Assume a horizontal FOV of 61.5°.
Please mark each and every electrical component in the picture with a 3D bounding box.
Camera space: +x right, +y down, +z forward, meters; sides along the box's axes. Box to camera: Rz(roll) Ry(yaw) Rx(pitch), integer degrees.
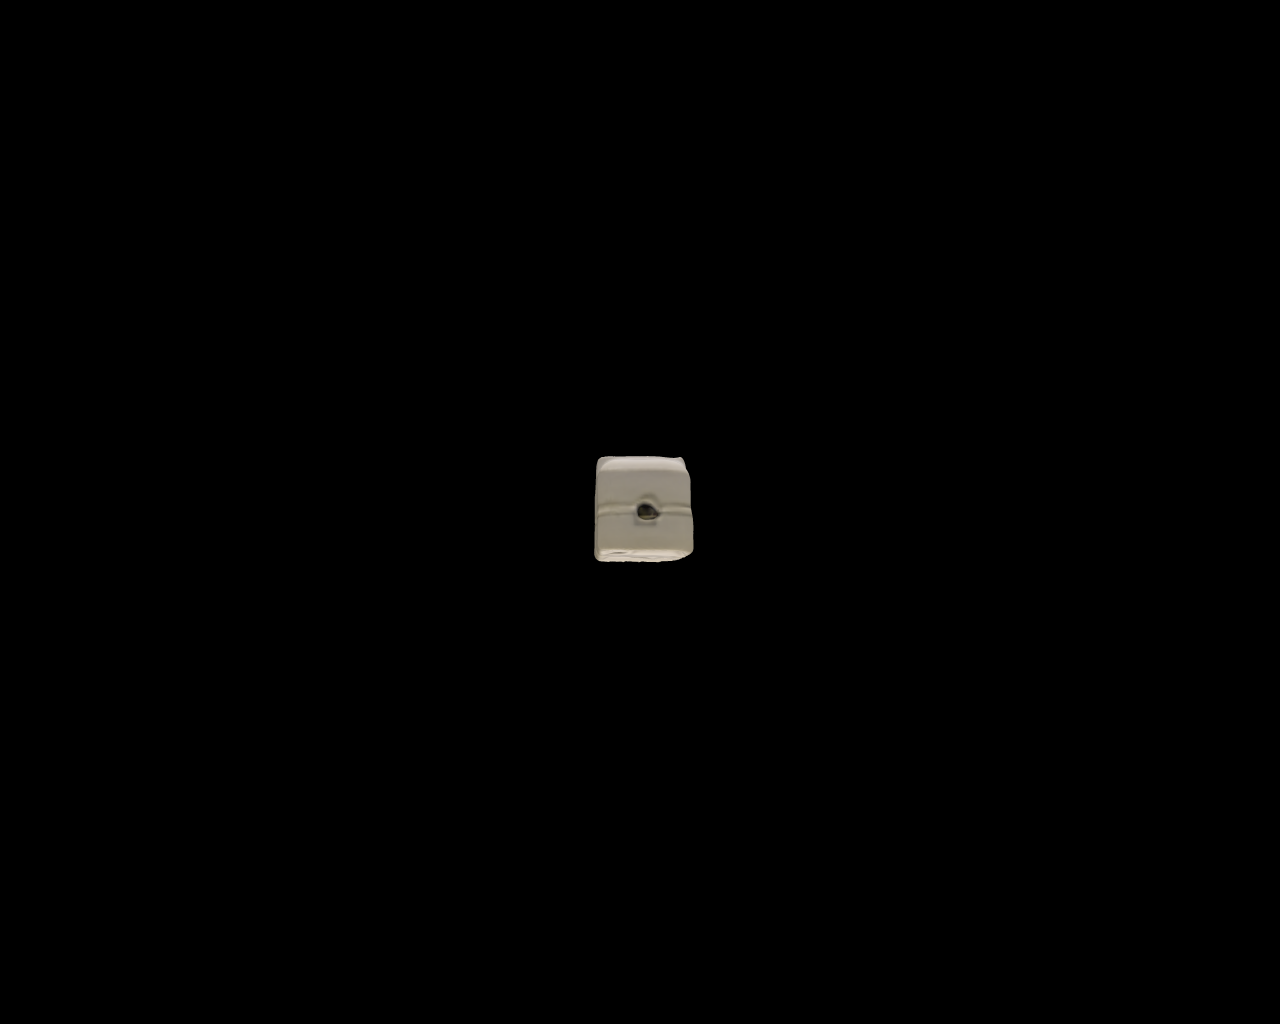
[{"bbox_3d":[0.001,-0.003,0.650,0.054,0.059,0.095,0,-7,-4],"label":"electrical component"}]
